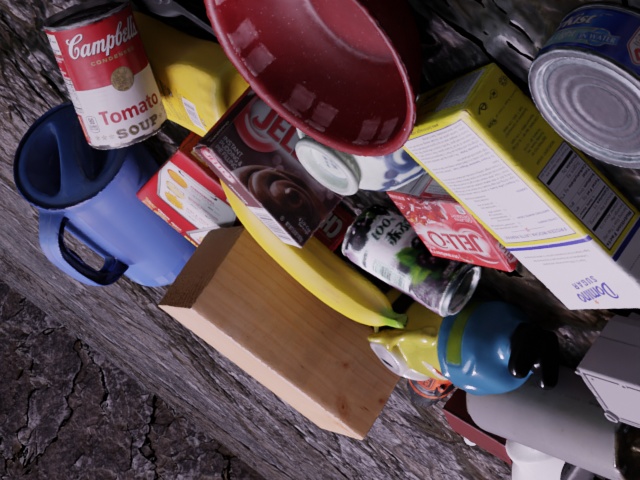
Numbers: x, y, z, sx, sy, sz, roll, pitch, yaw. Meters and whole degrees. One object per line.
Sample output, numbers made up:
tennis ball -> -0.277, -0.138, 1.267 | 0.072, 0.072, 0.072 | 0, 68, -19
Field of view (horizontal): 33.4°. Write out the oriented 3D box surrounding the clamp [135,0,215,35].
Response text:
clamp -> -0.104, -0.184, 0.774 | 0.172, 0.039, 0.120 | 24, 152, 55

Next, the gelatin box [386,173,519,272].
gelatin box -> 0.101, -0.015, 0.784 | 0.089, 0.030, 0.073 | 14, 149, 54

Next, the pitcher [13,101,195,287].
pitcher -> -0.226, -0.031, 1.186 | 0.145, 0.149, 0.242 | 53, 178, 32

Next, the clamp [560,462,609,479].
clamp -> 0.283, 0.238, 0.966 | 0.165, 0.036, 0.210 | -3, 131, 16

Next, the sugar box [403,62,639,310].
sugar box -> 0.135, -0.028, 0.667 | 0.176, 0.048, 0.093 | 40, 163, -15

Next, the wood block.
wood block -> -0.031, 0.085, 0.975 | 0.206, 0.090, 0.091 | 40, 162, -20

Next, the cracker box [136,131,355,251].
cracker box -> -0.077, -0.033, 1.026 | 0.164, 0.072, 0.214 | 41, 161, -10

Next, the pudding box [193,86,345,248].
pudding box -> -0.029, -0.064, 0.828 | 0.113, 0.090, 0.039 | 48, 162, -26

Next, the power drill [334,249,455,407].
power drill -> 0.061, 0.090, 1.072 | 0.188, 0.057, 0.184 | 33, 158, 11

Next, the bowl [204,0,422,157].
bowl -> 0.006, -0.128, 0.648 | 0.162, 0.055, 0.162 | 34, 155, 18

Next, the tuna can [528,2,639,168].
tuna can -> 0.149, -0.076, 0.540 | 0.086, 0.033, 0.086 | 35, 161, 13

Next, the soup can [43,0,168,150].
soup can -> -0.164, -0.130, 0.826 | 0.069, 0.068, 0.102 | 18, 132, 49

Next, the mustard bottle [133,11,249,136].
mustard bottle -> -0.130, -0.141, 0.892 | 0.192, 0.058, 0.096 | 27, 156, 32

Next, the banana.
banana -> -0.007, 0.011, 0.892 | 0.198, 0.037, 0.070 | 39, 152, 6

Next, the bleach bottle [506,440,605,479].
bleach bottle -> 0.229, 0.242, 1.050 | 0.103, 0.068, 0.250 | -13, 137, 17

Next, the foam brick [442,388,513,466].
foam brick -> 0.172, 0.178, 1.069 | 0.078, 0.051, 0.053 | 28, 160, 32

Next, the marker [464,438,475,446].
marker -> 0.178, 0.207, 1.175 | 0.020, 0.020, 0.121 | 36, 162, 10
